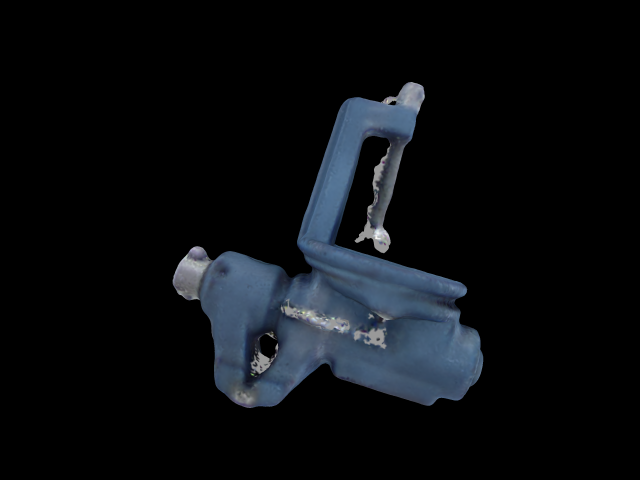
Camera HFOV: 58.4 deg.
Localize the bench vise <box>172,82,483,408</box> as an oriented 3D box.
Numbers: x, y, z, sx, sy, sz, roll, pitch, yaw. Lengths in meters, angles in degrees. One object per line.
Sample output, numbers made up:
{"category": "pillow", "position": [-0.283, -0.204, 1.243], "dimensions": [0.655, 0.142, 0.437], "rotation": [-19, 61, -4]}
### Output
{"category": "bench vise", "position": [0.006, 0.001, 0.388], "dimensions": [0.208, 0.220, 0.121], "rotation": [0, 0, -13]}
